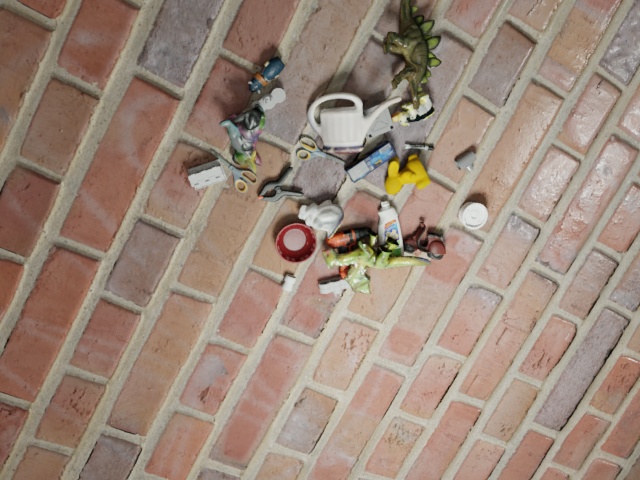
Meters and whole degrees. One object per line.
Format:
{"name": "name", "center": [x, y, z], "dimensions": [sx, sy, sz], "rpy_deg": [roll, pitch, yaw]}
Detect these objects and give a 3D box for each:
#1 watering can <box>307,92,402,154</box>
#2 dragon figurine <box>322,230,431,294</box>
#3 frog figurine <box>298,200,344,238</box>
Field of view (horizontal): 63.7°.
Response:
{"name": "watering can", "center": [0.122, -0.420, 1.863], "dimensions": [0.347, 0.105, 0.221], "rpy_deg": [2, 110, 16]}
{"name": "dragon figurine", "center": [0.204, 0.105, 1.997], "dimensions": [0.409, 0.125, 0.239], "rpy_deg": [23, 115, -12]}
{"name": "frog figurine", "center": [0.006, -0.098, 1.950], "dimensions": [0.159, 0.121, 0.140], "rpy_deg": [34, 63, -8]}
